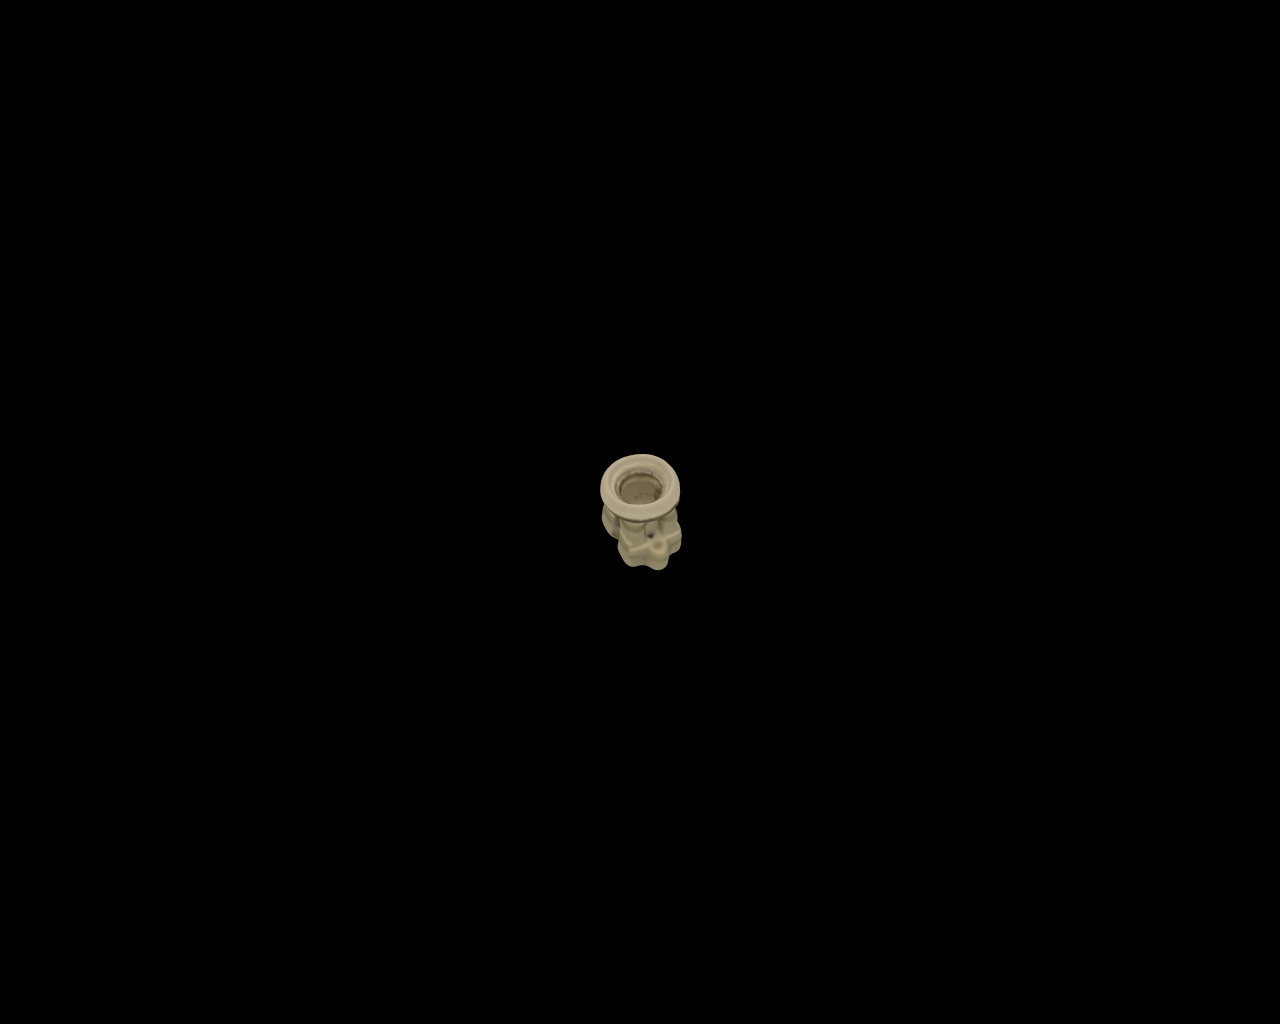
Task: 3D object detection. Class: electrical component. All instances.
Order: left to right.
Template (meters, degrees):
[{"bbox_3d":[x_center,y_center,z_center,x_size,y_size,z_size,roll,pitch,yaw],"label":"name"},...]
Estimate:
[{"bbox_3d":[0.001,-0.003,0.650,0.048,0.066,0.055,-21,-36,-16],"label":"electrical component"}]
